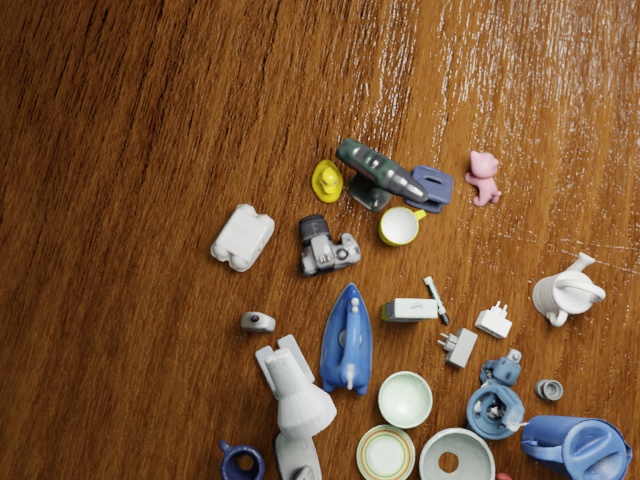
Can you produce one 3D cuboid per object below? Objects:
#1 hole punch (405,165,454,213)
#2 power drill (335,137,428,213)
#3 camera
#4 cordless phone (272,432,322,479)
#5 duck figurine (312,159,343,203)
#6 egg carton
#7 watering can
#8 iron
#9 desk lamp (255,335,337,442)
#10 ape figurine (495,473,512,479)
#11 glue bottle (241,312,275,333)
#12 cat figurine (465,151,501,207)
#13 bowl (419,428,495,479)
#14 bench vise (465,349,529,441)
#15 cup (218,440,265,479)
[{"bbox_3d":[0.266,-0.131,1.390,0.108,0.091,0.101,17,77,0],"label":"hole punch"},{"bbox_3d":[0.134,-0.137,1.322,0.229,0.208,0.076,36,78,4],"label":"power drill"},{"bbox_3d":[0.012,0.005,1.337,0.143,0.101,0.137,-15,79,-7],"label":"camera"},{"bbox_3d":[-0.048,0.469,1.188,0.094,0.185,0.147,-17,79,-7],"label":"cordless phone"},{"bbox_3d":[0.020,-0.149,1.379,0.077,0.086,0.104,-4,78,-5],"label":"duck figurine"},{"bbox_3d":[-0.179,-0.005,1.341,0.107,0.069,0.150,29,77,3],"label":"egg carton"},{"bbox_3d":[0.572,0.113,1.307,0.101,0.194,0.173,4,77,-3],"label":"watering can"},{"bbox_3d":[0.067,0.213,1.275,0.118,0.141,0.258,5,77,-3],"label":"iron"},{"bbox_3d":[-0.061,0.307,1.208,0.118,0.213,0.203,-27,81,-9],"label":"desk lamp"},{"bbox_3d":[0.405,0.557,1.250,0.076,0.092,0.078,35,78,4],"label":"ape figurine"},{"bbox_3d":[-0.137,0.178,1.251,0.078,0.173,0.037,8,77,-2],"label":"glue bottle"},{"bbox_3d":[0.404,-0.156,1.392,0.067,0.117,0.128,-19,80,-8],"label":"cat figurine"},{"bbox_3d":[0.294,0.499,1.263,0.167,0.074,0.167,1,78,-4],"label":"bowl"},{"bbox_3d":[0.384,0.334,1.231,0.121,0.219,0.207,8,77,-2],"label":"bench vise"},{"bbox_3d":[-0.172,0.472,1.224,0.092,0.095,0.117,-43,84,-11],"label":"cup"}]
